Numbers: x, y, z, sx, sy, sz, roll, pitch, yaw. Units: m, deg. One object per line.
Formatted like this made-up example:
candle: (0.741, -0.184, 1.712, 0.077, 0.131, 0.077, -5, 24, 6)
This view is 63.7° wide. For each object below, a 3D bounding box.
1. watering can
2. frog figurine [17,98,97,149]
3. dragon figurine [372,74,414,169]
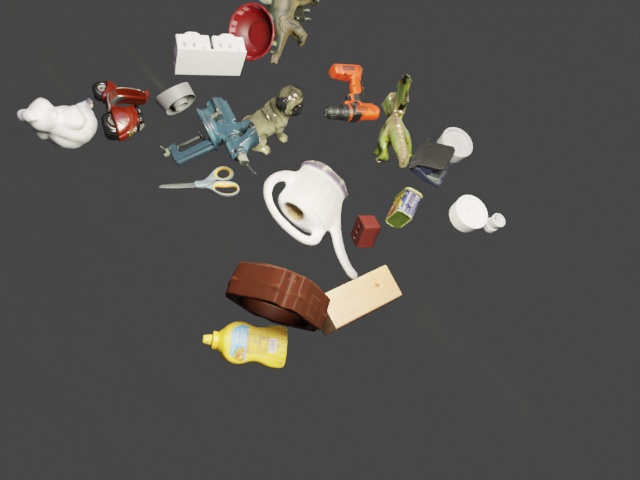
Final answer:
watering can: (0.004, -0.069, 1.372, 0.345, 0.103, 0.229, 41, 57, -15)
frog figurine: (-0.606, -0.271, 1.196, 0.137, 0.161, 0.121, -8, 103, 11)
dragon figurine: (0.222, -0.347, 1.464, 0.122, 0.416, 0.240, 2, 107, -3)
